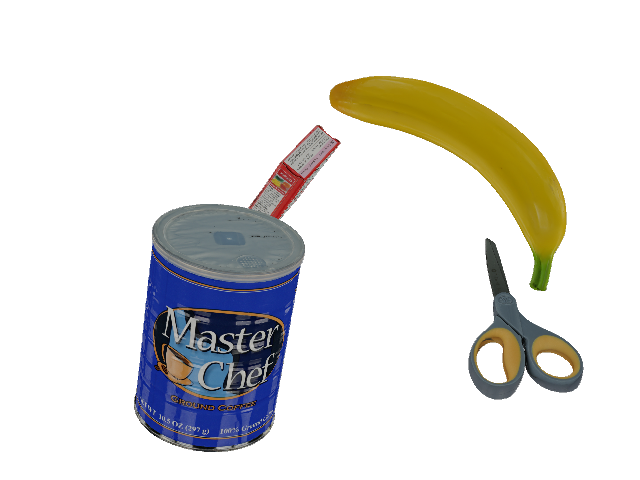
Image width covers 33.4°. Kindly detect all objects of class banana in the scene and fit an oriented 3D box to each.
[{"bbox_3d":[0.093,-0.057,0.696,0.198,0.069,0.037,44,2,17],"label":"banana"}]

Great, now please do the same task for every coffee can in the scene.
[{"bbox_3d":[-0.072,0.059,0.740,0.102,0.140,0.103,8,25,-4],"label":"coffee can"}]

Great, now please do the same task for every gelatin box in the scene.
[{"bbox_3d":[-0.026,-0.057,0.962,0.030,0.073,0.089,38,37,-1],"label":"gelatin box"}]

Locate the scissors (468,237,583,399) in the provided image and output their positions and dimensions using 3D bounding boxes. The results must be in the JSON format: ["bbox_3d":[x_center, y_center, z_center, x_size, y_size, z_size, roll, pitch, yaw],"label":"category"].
[{"bbox_3d":[0.169,0.061,0.873,0.096,0.016,0.201,10,36,11],"label":"scissors"}]
